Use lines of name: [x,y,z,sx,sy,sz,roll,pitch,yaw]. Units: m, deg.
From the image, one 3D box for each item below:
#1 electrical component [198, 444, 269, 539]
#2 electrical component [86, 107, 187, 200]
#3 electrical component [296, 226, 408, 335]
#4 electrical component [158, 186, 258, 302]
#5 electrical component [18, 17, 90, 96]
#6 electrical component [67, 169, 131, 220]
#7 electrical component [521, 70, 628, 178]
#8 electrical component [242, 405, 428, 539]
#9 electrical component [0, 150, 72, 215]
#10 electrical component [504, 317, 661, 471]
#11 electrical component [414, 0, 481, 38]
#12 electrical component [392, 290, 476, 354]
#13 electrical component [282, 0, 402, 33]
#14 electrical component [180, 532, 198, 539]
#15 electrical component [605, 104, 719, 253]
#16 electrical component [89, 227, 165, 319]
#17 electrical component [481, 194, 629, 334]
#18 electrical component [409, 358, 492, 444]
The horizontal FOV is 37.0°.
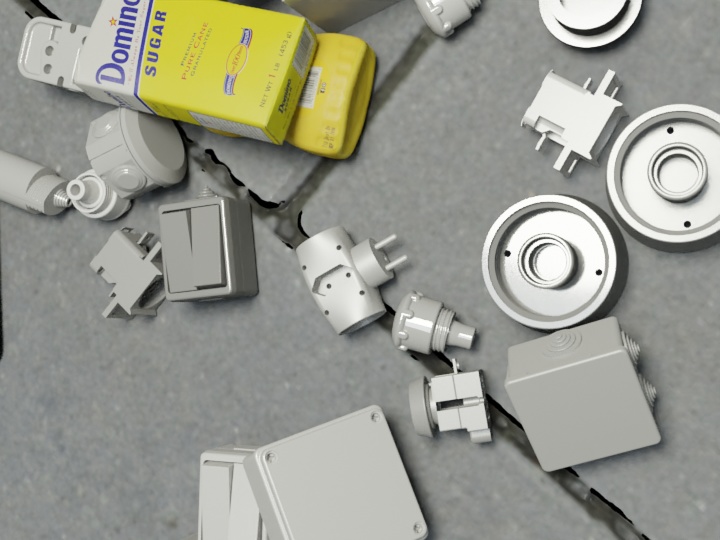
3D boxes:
electrical component: [-0.094,0.193,0.869,0.062,0.061,0.096,1,88,18]
electrical component: [-0.186,-0.102,0.900,0.051,0.080,0.080,-22,82,22]
electrical component: [0.000,0.000,0.853,0.079,0.043,0.077,-30,80,15]
electrical component: [-0.127,-0.023,0.887,0.062,0.061,0.096,-7,86,18]
electrical component: [-0.236,-0.179,0.928,0.095,0.059,0.053,16,94,18]
electrical component: [-0.226,-0.065,0.920,0.043,0.062,0.043,-1,88,18]
electrical component: [0.160,-0.114,0.805,0.064,0.042,0.081,32,97,18]
electrical component: [-0.019,0.173,0.821,0.109,0.056,0.108,-18,81,-24]
electrical component: [-0.289,-0.073,0.951,0.081,0.043,0.043,21,95,18]
electrical component: [0.160,0.089,0.777,0.100,0.048,0.099,-18,118,17]
electrical component: [0.075,-0.214,0.835,0.062,0.048,0.048,-31,79,8]
electrical component: [0.058,0.045,0.833,0.062,0.048,0.048,15,93,12]
electrical component: [0.031,-0.258,0.818,0.186,0.105,0.060,-23,81,16]
electrical component: [-0.133,0.257,0.880,0.096,0.062,0.061,39,100,15]
electrical component: [0.228,-0.067,0.771,0.108,0.060,0.108,-1,88,18]
electrical component: [-0.192,0.001,0.918,0.064,0.042,0.081,43,100,18]
electrical component: [0.142,-0.006,0.798,0.108,0.060,0.108,-1,88,18]
electrical component: [0.069,0.102,0.827,0.055,0.048,0.066,-10,85,10]
